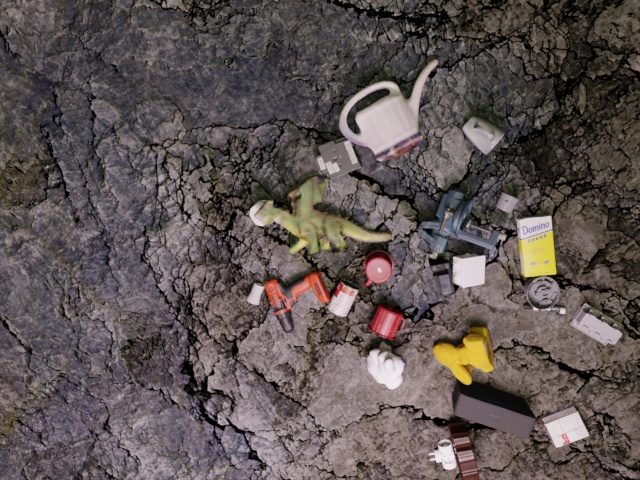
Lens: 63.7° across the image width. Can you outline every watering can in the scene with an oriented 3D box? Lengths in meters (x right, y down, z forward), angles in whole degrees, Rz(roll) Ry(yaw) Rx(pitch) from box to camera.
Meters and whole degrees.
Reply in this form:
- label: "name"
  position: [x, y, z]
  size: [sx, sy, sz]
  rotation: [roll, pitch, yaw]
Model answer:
- label: "watering can"
  position: [0.231, -0.370, 1.509]
  size: [0.347, 0.104, 0.224]
  rotation: [-28, 94, 0]

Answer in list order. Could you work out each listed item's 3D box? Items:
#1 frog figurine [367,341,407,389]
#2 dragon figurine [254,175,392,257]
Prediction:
- label: "frog figurine"
  position: [0.203, 0.396, 1.579]
  size: [0.122, 0.161, 0.137]
  rotation: [-24, 95, 12]
- label: "dragon figurine"
  position: [0.005, -0.079, 1.578]
  size: [0.411, 0.122, 0.243]
  rotation: [-10, 90, -10]
